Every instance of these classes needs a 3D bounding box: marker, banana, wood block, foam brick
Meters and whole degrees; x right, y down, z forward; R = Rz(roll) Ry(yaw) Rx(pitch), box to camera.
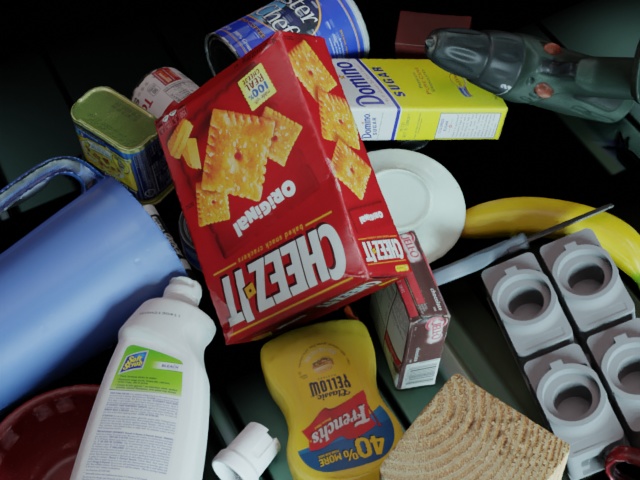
[{"bbox_3d":[-0.141,0.011,1.011,0.020,0.020,0.121,-26,53,-15],"label":"marker"},{"bbox_3d":[0.221,-0.007,0.992,0.198,0.037,0.069,18,57,16],"label":"banana"},{"bbox_3d":[0.101,0.196,0.744,0.091,0.206,0.090,31,61,23],"label":"wood block"},{"bbox_3d":[0.120,-0.205,1.136,0.078,0.051,0.053,8,55,9],"label":"foam brick"}]

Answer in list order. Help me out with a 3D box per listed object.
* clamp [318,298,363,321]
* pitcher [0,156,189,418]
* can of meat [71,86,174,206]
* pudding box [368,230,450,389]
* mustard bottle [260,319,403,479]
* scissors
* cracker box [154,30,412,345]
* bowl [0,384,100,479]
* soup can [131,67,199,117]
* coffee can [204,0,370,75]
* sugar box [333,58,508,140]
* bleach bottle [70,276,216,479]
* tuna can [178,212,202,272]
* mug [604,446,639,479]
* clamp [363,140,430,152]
[{"bbox_3d":[-0.006,0.001,0.966,0.120,0.039,0.171,-41,78,-1],"label":"clamp"},{"bbox_3d":[-0.247,0.052,0.920,0.242,0.145,0.149,-36,58,-17],"label":"pitcher"},{"bbox_3d":[-0.194,-0.093,1.055,0.102,0.084,0.057,32,62,24],"label":"can of meat"},{"bbox_3d":[0.073,0.061,0.904,0.039,0.113,0.090,-10,54,-12],"label":"pudding box"},{"bbox_3d":[0.017,0.159,0.870,0.096,0.058,0.192,-13,54,-8],"label":"mustard bottle"},{"bbox_3d":[0.167,0.007,0.939,0.202,0.096,0.016,-23,88,10],"label":"scissors"},{"bbox_3d":[-0.038,-0.040,0.885,0.071,0.164,0.214,-4,71,-52],"label":"cracker box"},{"bbox_3d":[-0.193,0.199,0.856,0.162,0.055,0.162,-2,53,3],"label":"bowl"},{"bbox_3d":[-0.137,-0.123,1.082,0.068,0.068,0.102,-37,59,-21],"label":"soup can"},{"bbox_3d":[-0.034,-0.198,1.109,0.140,0.103,0.103,-31,58,-18],"label":"coffee can"},{"bbox_3d":[0.088,-0.142,1.065,0.176,0.048,0.093,-1,41,-17],"label":"sugar box"},{"bbox_3d":[-0.125,0.137,0.825,0.102,0.068,0.250,6,52,6],"label":"bleach bottle"},{"bbox_3d":[-0.091,-0.009,1.016,0.086,0.034,0.086,-2,54,2],"label":"tuna can"},{"bbox_3d":[0.275,0.191,0.814,0.117,0.081,0.093,17,56,15],"label":"mug"},{"bbox_3d":[0.003,-0.071,1.051,0.210,0.036,0.164,18,55,10],"label":"clamp"}]
